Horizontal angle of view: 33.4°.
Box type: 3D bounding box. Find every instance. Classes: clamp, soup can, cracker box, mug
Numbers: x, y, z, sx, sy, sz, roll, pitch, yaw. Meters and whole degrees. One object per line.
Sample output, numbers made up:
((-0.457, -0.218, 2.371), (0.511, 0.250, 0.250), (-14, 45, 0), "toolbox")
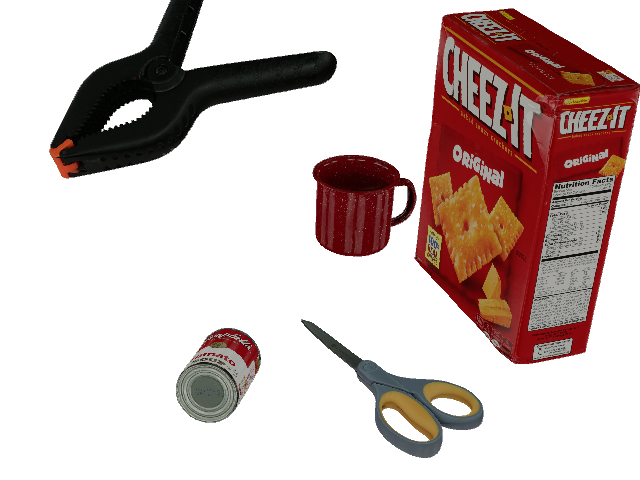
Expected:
((-0.103, -0.112, 0.783), (0.165, 0.209, 0.036), (33, -23, 27), "clamp")
((-0.107, 0.142, 1.127), (0.068, 0.068, 0.102), (0, 16, 10), "soup can")
((0.140, -0.041, 0.785), (0.072, 0.214, 0.164), (-9, 32, -20), "cracker box")
((0.048, -0.038, 1.150), (0.117, 0.081, 0.093), (-8, 31, -19), "mug")

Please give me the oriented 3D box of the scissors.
((0.061, 0.111, 0.884), (0.096, 0.016, 0.202), (-7, 29, -19), "scissors")
